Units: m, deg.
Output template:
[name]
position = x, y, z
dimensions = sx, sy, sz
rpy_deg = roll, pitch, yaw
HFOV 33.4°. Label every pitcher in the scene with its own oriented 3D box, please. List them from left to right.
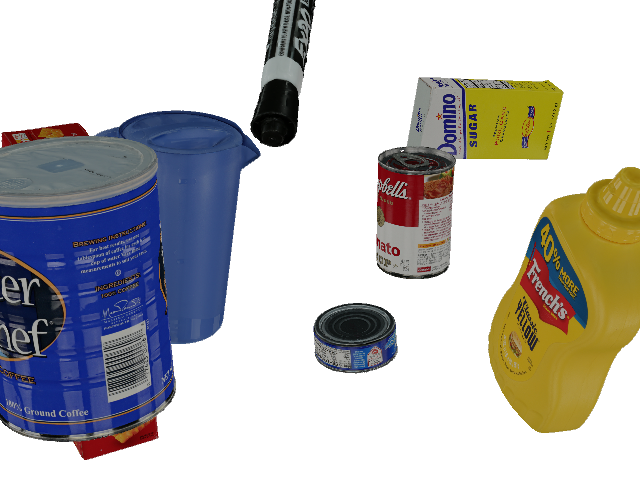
[pitcher]
position = -0.166, -0.014, 1.172
dimensions = 0.149, 0.243, 0.144
rpy_deg = 25, 31, 35

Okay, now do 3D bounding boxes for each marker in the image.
[marker]
position = -0.014, -0.085, 0.462
dimensions = 0.020, 0.121, 0.020
rpy_deg = 3, -42, 3

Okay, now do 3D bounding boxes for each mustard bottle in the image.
[mustard bottle]
position = 0.158, 0.029, 0.652
dimensions = 0.058, 0.096, 0.192
rpy_deg = -3, -41, -14

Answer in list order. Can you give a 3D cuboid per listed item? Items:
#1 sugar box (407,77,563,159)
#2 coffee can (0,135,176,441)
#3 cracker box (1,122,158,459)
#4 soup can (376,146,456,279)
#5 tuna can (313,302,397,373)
[sugar box]
position = 0.198, -0.146, 1.289
dimensions = 0.176, 0.093, 0.048
rpy_deg = -3, 28, -20
[coffee can]
position = -0.135, 0.024, 0.587
dimensions = 0.103, 0.140, 0.103
rpy_deg = -2, 22, 0
[cracker box]
position = -0.188, 0.036, 0.840
dimensions = 0.072, 0.214, 0.164
rpy_deg = -13, 31, -25
[soup can]
position = 0.084, -0.025, 0.947
dimensions = 0.068, 0.102, 0.068
rpy_deg = 0, 23, 0
[tuna can]
position = 0.036, 0.098, 1.092
dimensions = 0.086, 0.034, 0.086
rpy_deg = -4, 26, 2
